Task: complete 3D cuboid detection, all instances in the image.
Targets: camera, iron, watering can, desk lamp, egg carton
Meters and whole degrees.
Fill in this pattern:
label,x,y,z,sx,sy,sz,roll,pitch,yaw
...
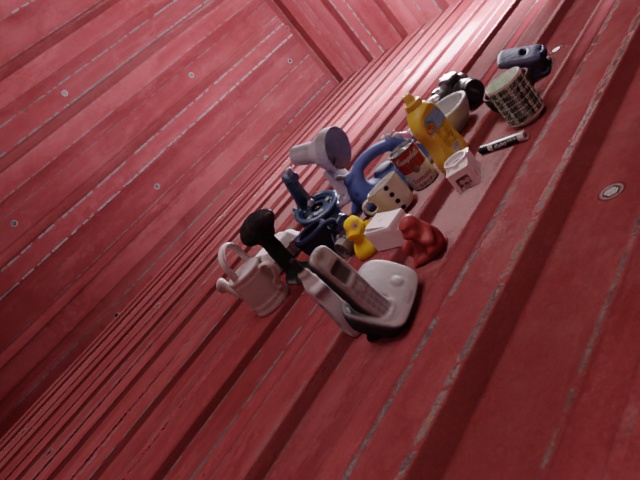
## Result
label,x,y,z,sx,sy,sz,roll,pitch,yaw
camera,0.360,-0.387,1.517,0.143,0.101,0.136,-43,17,-3
iron,0.157,-0.176,1.380,0.258,0.141,0.118,-46,17,-11
watering can,-0.180,0.091,1.387,0.173,0.194,0.101,-38,17,13
desk lamp,0.022,-0.203,1.631,0.202,0.214,0.118,-23,25,48
egg carton,-0.116,0.036,1.602,0.150,0.069,0.107,-51,19,-28

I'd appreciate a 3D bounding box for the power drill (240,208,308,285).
label,x,y,z,sx,sy,sz,roll,pitch,yaw
power drill,-0.107,0.012,1.393,0.076,0.209,0.229,-49,18,-22

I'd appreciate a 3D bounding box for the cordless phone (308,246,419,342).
label,x,y,z,sx,sy,sz,roll,pitch,yaw
cordless phone,0.068,0.058,0.919,0.094,0.185,0.148,-30,21,36

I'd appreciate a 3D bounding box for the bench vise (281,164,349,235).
label,x,y,z,sx,sy,sz,roll,pitch,yaw
bench vise,-0.042,-0.087,1.475,0.207,0.220,0.122,-22,26,49

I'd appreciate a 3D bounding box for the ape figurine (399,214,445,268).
label,x,y,z,sx,sy,sz,roll,pitch,yaw
ape figurine,0.172,-0.006,1.007,0.076,0.092,0.077,-45,17,-9

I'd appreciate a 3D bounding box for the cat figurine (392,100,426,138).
label,x,y,z,sx,sy,sz,roll,pitch,yaw
cat figurine,0.253,-0.311,1.541,0.127,0.118,0.067,-39,17,12

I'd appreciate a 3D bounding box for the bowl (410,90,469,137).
label,x,y,z,sx,sy,sz,roll,pitch,yaw
bowl,0.312,-0.292,1.435,0.167,0.075,0.167,-38,17,14

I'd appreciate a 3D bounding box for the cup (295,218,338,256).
label,x,y,z,sx,sy,sz,roll,pitch,yaw
cup,0.012,0.005,1.341,0.117,0.095,0.092,-33,19,28

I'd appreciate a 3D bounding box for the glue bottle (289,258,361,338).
label,x,y,z,sx,sy,sz,roll,pitch,yaw
glue bottle,0.007,0.095,0.990,0.037,0.173,0.078,-45,17,-8

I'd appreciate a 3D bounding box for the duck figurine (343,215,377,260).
label,x,y,z,sx,sy,sz,roll,pitch,yaw
duck figurine,0.088,-0.018,1.239,0.077,0.086,0.105,-30,20,35

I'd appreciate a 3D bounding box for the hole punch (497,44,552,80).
label,x,y,z,sx,sy,sz,roll,pitch,yaw
hole punch,0.481,-0.422,1.347,0.101,0.091,0.109,-29,21,37
